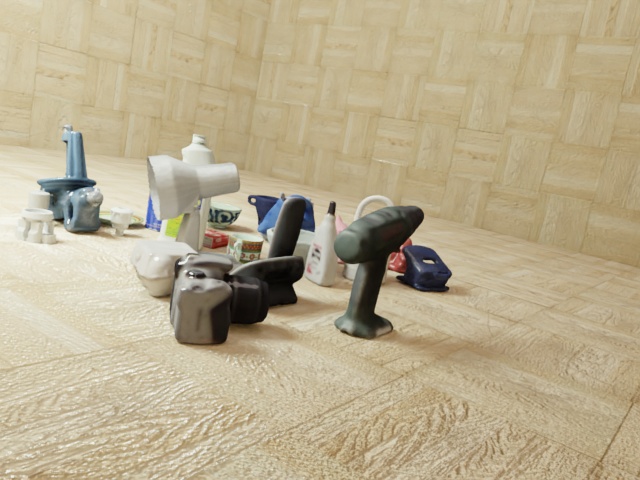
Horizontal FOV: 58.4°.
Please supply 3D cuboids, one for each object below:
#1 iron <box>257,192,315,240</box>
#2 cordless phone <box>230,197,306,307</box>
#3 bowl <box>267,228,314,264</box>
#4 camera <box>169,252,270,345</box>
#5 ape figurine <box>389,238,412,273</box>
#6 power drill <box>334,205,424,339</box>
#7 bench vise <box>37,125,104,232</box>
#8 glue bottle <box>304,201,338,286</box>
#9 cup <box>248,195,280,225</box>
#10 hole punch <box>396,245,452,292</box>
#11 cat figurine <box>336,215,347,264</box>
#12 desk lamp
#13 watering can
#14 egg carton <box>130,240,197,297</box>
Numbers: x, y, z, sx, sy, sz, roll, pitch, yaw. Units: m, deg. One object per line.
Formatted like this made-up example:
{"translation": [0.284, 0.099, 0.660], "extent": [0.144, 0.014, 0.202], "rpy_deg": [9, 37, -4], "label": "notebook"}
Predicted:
{"translation": [-0.064, -0.063, 1.586], "extent": [0.118, 0.141, 0.259], "rpy_deg": [15, 10, 22], "label": "iron"}
{"translation": [-0.085, 0.015, 0.975], "extent": [0.093, 0.185, 0.148], "rpy_deg": [16, 11, 29], "label": "cordless phone"}
{"translation": [-0.043, 0.025, 1.300], "extent": [0.167, 0.075, 0.167], "rpy_deg": [11, 10, -2], "label": "bowl"}
{"translation": [-0.137, 0.077, 0.806], "extent": [0.137, 0.101, 0.143], "rpy_deg": [7, 10, -19], "label": "camera"}
{"translation": [0.210, 0.037, 1.460], "extent": [0.076, 0.092, 0.078], "rpy_deg": [10, 10, -4], "label": "ape figurine"}
{"translation": [0.093, 0.045, 0.928], "extent": [0.075, 0.208, 0.230], "rpy_deg": [16, 11, 30], "label": "power drill"}
{"translation": [-0.526, -0.135, 1.259], "extent": [0.206, 0.220, 0.122], "rpy_deg": [14, 10, 21], "label": "bench vise"}
{"translation": [0.011, 0.004, 1.182], "extent": [0.037, 0.173, 0.077], "rpy_deg": [3, 12, -37], "label": "glue bottle"}
{"translation": [-0.172, -0.087, 1.748], "extent": [0.117, 0.095, 0.092], "rpy_deg": [13, 10, 12], "label": "cup"}
{"translation": [0.248, 0.066, 1.334], "extent": [0.109, 0.091, 0.100], "rpy_deg": [4, 11, -33], "label": "hole punch"}
{"translation": [0.049, -0.005, 1.444], "extent": [0.067, 0.118, 0.128], "rpy_deg": [13, 10, 12], "label": "cat figurine"}
{"translation": [-0.242, -0.052, 1.109], "extent": [0.204, 0.213, 0.117], "rpy_deg": [6, 11, -26], "label": "desk lamp"}
{"translation": [0.116, -0.006, 1.295], "extent": [0.101, 0.194, 0.172], "rpy_deg": [9, 10, -12], "label": "watering can"}
{"translation": [-0.256, 0.045, 0.958], "extent": [0.107, 0.069, 0.149], "rpy_deg": [5, 11, -32], "label": "egg carton"}
